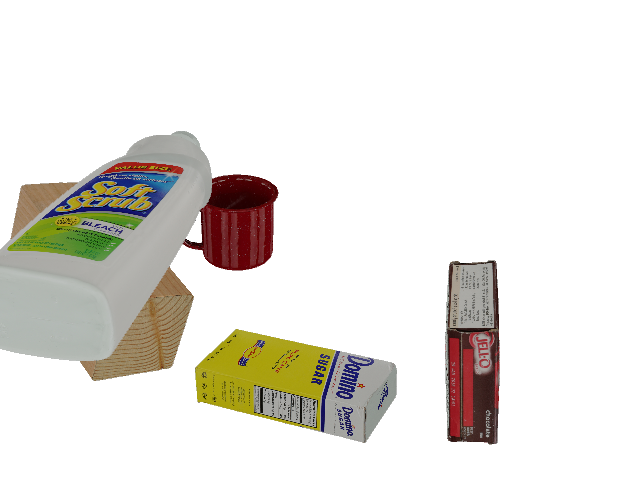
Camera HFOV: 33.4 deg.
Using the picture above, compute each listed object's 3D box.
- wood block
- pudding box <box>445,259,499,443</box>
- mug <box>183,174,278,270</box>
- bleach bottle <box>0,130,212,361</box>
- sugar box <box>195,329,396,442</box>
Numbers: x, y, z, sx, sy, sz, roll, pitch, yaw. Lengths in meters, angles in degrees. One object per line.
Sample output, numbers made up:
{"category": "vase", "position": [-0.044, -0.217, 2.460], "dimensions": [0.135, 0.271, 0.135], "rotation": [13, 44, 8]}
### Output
{"category": "wood block", "position": [-0.221, 0.033, 1.051], "dimensions": [0.090, 0.091, 0.206], "rotation": [-5, 36, -40]}
{"category": "pudding box", "position": [0.108, 0.076, 0.759], "dimensions": [0.039, 0.090, 0.113], "rotation": [0, 24, 6]}
{"category": "mug", "position": [-0.106, -0.018, 1.210], "dimensions": [0.117, 0.081, 0.093], "rotation": [-7, 30, -15]}
{"category": "bleach bottle", "position": [-0.146, -0.015, 0.760], "dimensions": [0.102, 0.068, 0.250], "rotation": [8, 32, 10]}
{"category": "sugar box", "position": [-0.023, 0.137, 1.030], "dimensions": [0.176, 0.048, 0.093], "rotation": [7, 24, 21]}
